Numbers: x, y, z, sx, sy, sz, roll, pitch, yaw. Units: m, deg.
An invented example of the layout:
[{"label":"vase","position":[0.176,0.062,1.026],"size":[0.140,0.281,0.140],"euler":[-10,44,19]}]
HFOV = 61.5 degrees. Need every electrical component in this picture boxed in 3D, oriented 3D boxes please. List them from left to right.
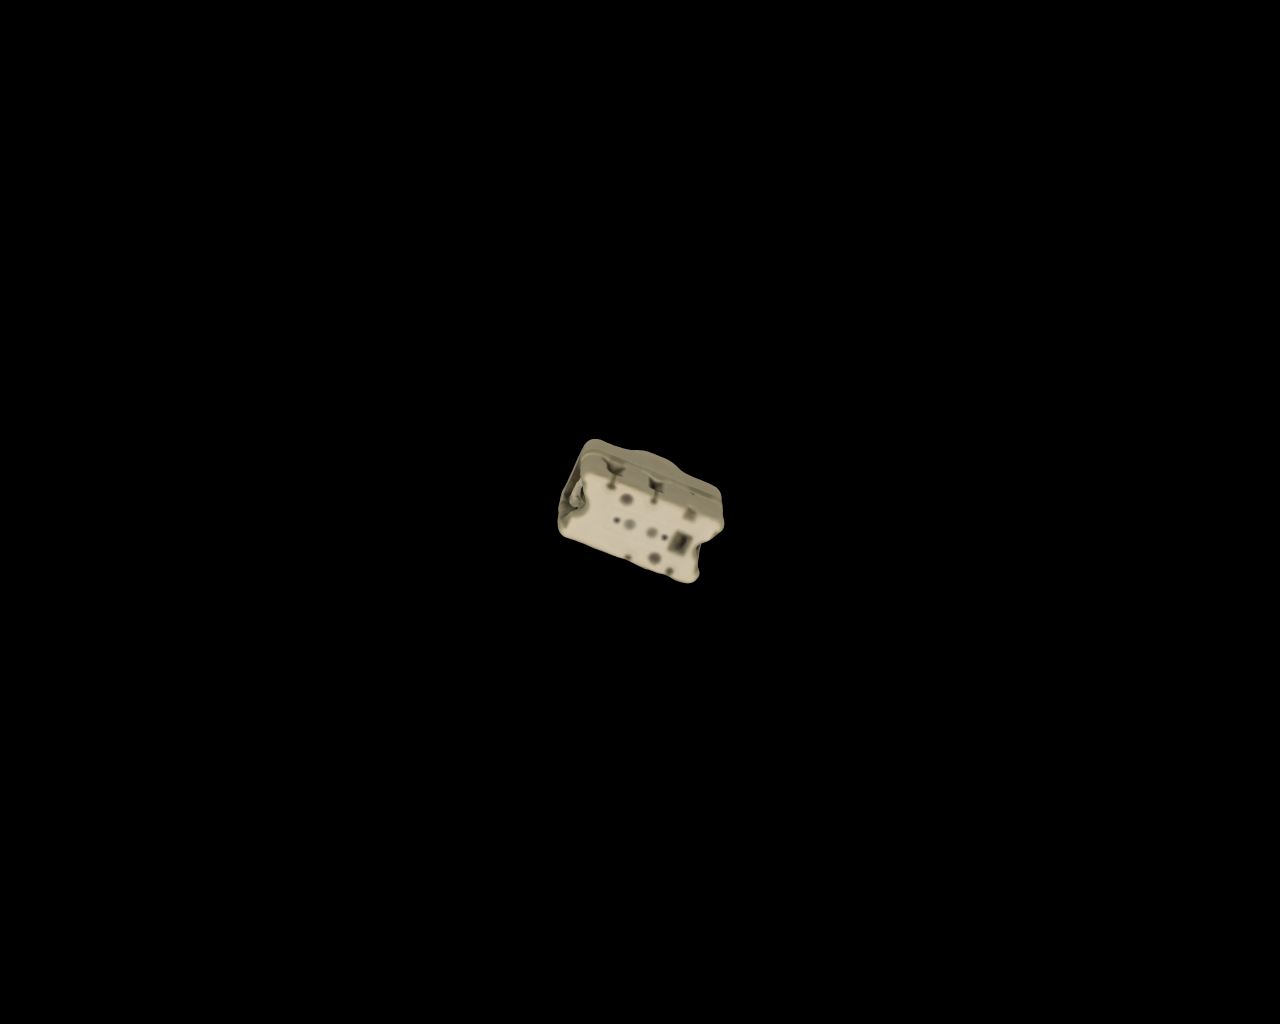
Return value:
[{"label":"electrical component","position":[0.001,-0.003,0.650],"size":[0.089,0.050,0.056],"euler":[21,25,-10]}]
